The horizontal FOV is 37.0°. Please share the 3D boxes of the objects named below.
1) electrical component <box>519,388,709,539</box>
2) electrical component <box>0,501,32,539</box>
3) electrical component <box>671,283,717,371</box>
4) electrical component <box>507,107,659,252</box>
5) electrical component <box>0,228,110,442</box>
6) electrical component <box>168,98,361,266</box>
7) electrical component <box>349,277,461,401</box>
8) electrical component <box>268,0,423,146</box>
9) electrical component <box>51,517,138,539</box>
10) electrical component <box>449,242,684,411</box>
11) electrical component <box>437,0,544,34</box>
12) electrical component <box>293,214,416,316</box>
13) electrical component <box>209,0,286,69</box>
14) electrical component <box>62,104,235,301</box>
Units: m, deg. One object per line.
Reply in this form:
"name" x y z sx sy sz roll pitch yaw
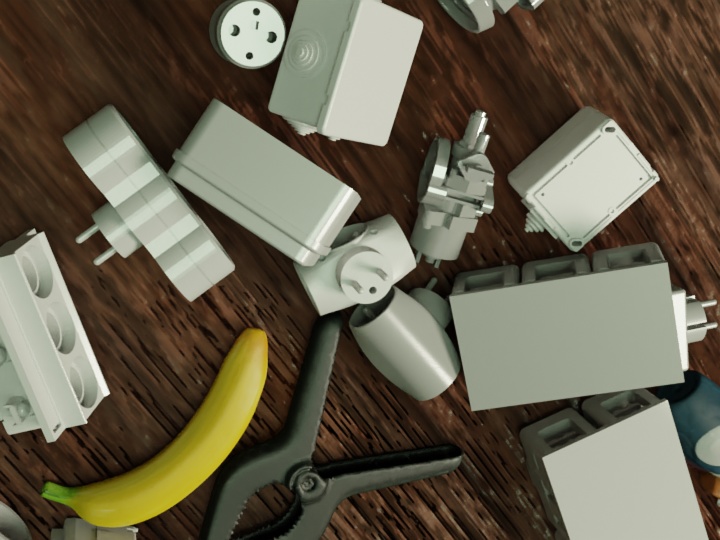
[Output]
"electrical component" 0.207 0.193 0.856 0.105 0.060 0.186 -23 108 -7
"electrical component" -0.301 0.172 0.732 0.074 0.052 0.138 -44 109 0
"electrical component" 0.242 0.040 0.832 0.077 0.047 0.065 -10 106 -11
"electrical component" 0.154 -0.063 0.781 0.096 0.061 0.061 -42 110 8
"electrical component" -0.223 0.044 0.711 0.063 0.078 0.121 -13 108 13
"electrical component" -0.061 -0.055 0.704 0.113 0.078 0.057 34 91 2
"electrical component" 0.042 0.040 0.781 0.077 0.043 0.079 49 57 -20
"electrical component" -0.010 -0.133 0.704 0.048 0.100 0.099 22 101 26
"electrical component" -0.199 0.234 0.768 0.061 0.061 0.096 13 101 -16
"electrical component" 0.148 0.039 0.775 0.150 0.061 0.089 -9 105 11
"electrical component" 0.084 -0.199 0.728 0.057 0.058 0.078 -43 110 -3
"electrical component" 0.000 0.000 0.746 0.077 0.079 0.044 -27 109 -6
"electrical component" -0.074 -0.155 0.702 0.045 0.055 0.045 -3 105 -13
"electrical component" -0.153 -0.033 0.715 0.074 0.052 0.138 -37 109 -3
